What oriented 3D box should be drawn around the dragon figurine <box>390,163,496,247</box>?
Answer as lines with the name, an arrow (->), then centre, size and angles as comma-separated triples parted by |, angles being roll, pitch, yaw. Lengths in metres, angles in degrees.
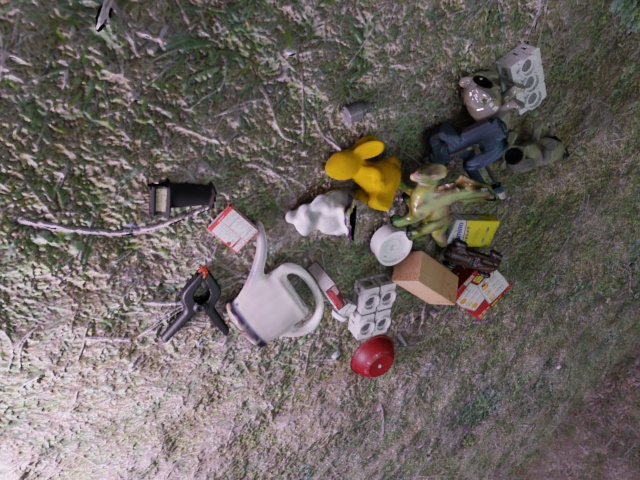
dragon figurine -> 0.318, -0.082, 1.287 | 0.405, 0.241, 0.124 | 30, 59, -44

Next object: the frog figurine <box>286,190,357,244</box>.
frog figurine -> 0.004, -0.062, 1.224 | 0.135, 0.159, 0.124 | 57, 42, -68

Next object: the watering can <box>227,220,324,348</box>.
watering can -> -0.133, 0.128, 1.264 | 0.225, 0.105, 0.342 | -36, 117, -4
